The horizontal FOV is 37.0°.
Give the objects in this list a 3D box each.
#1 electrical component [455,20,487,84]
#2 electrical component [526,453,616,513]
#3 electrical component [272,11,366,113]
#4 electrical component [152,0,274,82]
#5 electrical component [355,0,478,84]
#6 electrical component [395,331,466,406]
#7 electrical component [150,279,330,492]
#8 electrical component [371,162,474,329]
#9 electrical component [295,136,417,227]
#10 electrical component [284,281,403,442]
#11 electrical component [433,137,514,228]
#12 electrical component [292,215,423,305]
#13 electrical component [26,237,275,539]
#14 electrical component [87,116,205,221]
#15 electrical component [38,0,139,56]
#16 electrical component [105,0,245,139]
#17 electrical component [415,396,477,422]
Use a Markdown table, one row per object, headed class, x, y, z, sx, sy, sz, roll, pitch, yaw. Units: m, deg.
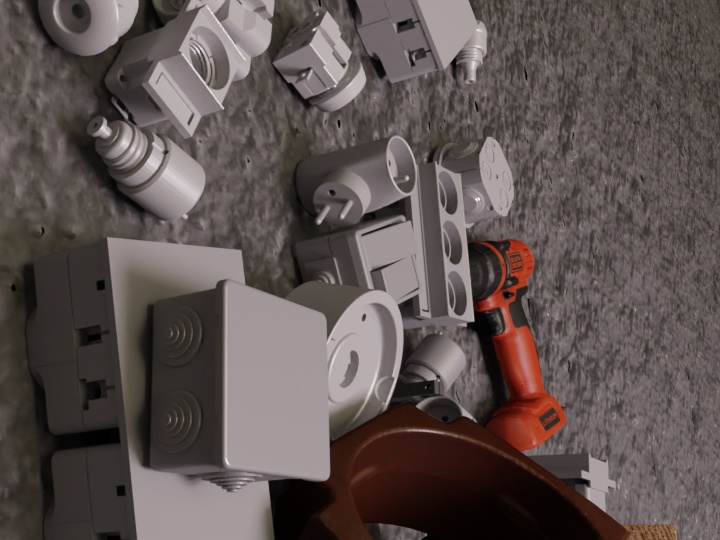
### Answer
| class | x | y | z | sx | sy | sz | roll | pitch | yaw |
| --- | --- | --- | --- | --- | --- | --- | --- | --- | --- |
| electrical component | 0.107 | -0.212 | 1.054 | 0.035 | 0.035 | 0.061 | 23 | 63 | -55 |
| electrical component | 0.138 | 0.186 | 0.881 | 0.079 | 0.121 | 0.063 | 27 | 60 | -54 |
| electrical component | -0.028 | -0.150 | 0.790 | 0.055 | 0.048 | 0.066 | 50 | 40 | -29 |
| electrical component | -0.092 | -0.165 | 0.672 | 0.057 | 0.058 | 0.078 | 39 | 48 | -53 |
| electrical component | 0.027 | -0.265 | 0.907 | 0.186 | 0.060 | 0.105 | 65 | 32 | -22 |
| electrical component | 0.052 | 0.085 | 0.851 | 0.078 | 0.040 | 0.040 | -49 | 124 | -33 |
| electrical component | -0.059 | 0.059 | 0.534 | 0.100 | 0.048 | 0.099 | 24 | 59 | -56 |
| electrical component | 0.048 | -0.017 | 0.855 | 0.079 | 0.063 | 0.121 | 16 | 67 | -57 |
| electrical component | -0.009 | -0.056 | 0.758 | 0.043 | 0.077 | 0.079 | 63 | 34 | -26 |
| electrical component | -0.025 | 0.059 | 0.697 | 0.108 | 0.060 | 0.108 | -33 | 130 | -50 |
| electrical component | 0.103 | -0.080 | 0.984 | 0.080 | 0.051 | 0.080 | 28 | 57 | -54 |
| electrical component | 0.000 | 0.000 | 0.769 | 0.096 | 0.061 | 0.061 | -23 | 100 | -60 |
| electrical component | -0.107 | 0.083 | 0.558 | 0.105 | 0.060 | 0.186 | 5 | 76 | -59 |
| electrical component | -0.121 | -0.059 | 0.602 | 0.078 | 0.040 | 0.040 | 42 | 46 | -47 |
| electrical component | -0.143 | -0.148 | 0.593 | 0.048 | 0.048 | 0.062 | 68 | 24 | -18 |
| electrical component | -0.108 | -0.114 | 0.620 | 0.042 | 0.064 | 0.081 | 53 | 38 | -36 |
| electrical component | 0.059 | 0.148 | 0.832 | 0.079 | 0.043 | 0.077 | -60 | 149 | -23 |
